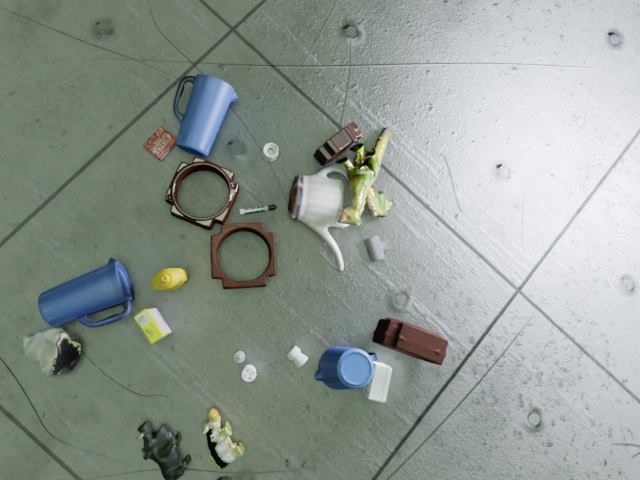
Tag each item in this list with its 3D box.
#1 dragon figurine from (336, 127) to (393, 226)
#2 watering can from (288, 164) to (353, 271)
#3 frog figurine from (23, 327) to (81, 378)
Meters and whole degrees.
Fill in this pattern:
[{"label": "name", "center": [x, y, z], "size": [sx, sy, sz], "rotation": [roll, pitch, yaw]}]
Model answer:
[{"label": "dragon figurine", "center": [0.173, -0.189, 1.699], "size": [0.418, 0.122, 0.239], "rotation": [-44, 122, -39]}, {"label": "watering can", "center": [0.005, -0.084, 1.664], "size": [0.224, 0.103, 0.351], "rotation": [9, 79, -8]}, {"label": "frog figurine", "center": [-0.783, 0.325, 1.498], "size": [0.159, 0.123, 0.137], "rotation": [-2, 91, 27]}]
